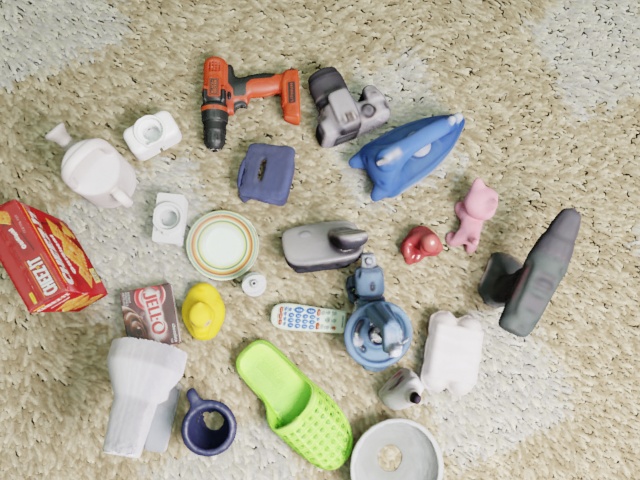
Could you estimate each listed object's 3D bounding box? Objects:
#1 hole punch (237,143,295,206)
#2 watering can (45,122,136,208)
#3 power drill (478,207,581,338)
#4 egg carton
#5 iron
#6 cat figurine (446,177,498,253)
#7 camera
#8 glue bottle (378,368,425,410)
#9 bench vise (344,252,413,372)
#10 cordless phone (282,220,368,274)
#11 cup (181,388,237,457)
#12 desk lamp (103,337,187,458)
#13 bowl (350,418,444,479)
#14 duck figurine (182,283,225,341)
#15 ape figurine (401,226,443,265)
[{"bbox_3d":[-0.100,-0.121,1.057,0.101,0.091,0.109,12,82,-4],"label":"hole punch"},{"bbox_3d":[-0.391,-0.124,0.974,0.173,0.194,0.101,23,81,-2],"label":"watering can"},{"bbox_3d":[0.366,0.060,1.024,0.075,0.208,0.230,24,81,-2],"label":"power drill"},{"bbox_3d":[0.244,0.210,1.062,0.107,0.069,0.150,10,82,-4],"label":"egg carton"},{"bbox_3d":[0.187,-0.183,1.069,0.258,0.141,0.118,-33,87,-9],"label":"iron"},{"bbox_3d":[0.294,-0.046,1.075,0.067,0.117,0.128,15,82,-4],"label":"cat figurine"},{"bbox_3d":[0.046,-0.265,1.085,0.143,0.100,0.137,-23,86,-8],"label":"camera"},{"bbox_3d":[0.149,0.264,0.993,0.037,0.173,0.078,43,81,1],"label":"glue bottle"},{"bbox_3d":[0.088,0.129,0.980,0.121,0.219,0.207,-24,86,-8],"label":"bench vise"},{"bbox_3d":[0.009,0.004,1.005,0.147,0.185,0.094,-11,84,-7],"label":"cordless phone"},{"bbox_3d":[-0.195,0.307,0.991,0.092,0.095,0.118,-29,87,-9],"label":"cup"},{"bbox_3d":[-0.285,0.257,0.927,0.118,0.213,0.203,11,82,-4],"label":"desk lamp"},{"bbox_3d":[0.131,0.399,1.024,0.167,0.074,0.167,1,83,-6],"label":"bowl"},{"bbox_3d":[-0.210,0.127,1.016,0.077,0.086,0.104,-1,83,-6],"label":"duck figurine"},{"bbox_3d":[0.195,0.008,1.071,0.078,0.092,0.076,13,82,-4],"label":"ape figurine"}]
